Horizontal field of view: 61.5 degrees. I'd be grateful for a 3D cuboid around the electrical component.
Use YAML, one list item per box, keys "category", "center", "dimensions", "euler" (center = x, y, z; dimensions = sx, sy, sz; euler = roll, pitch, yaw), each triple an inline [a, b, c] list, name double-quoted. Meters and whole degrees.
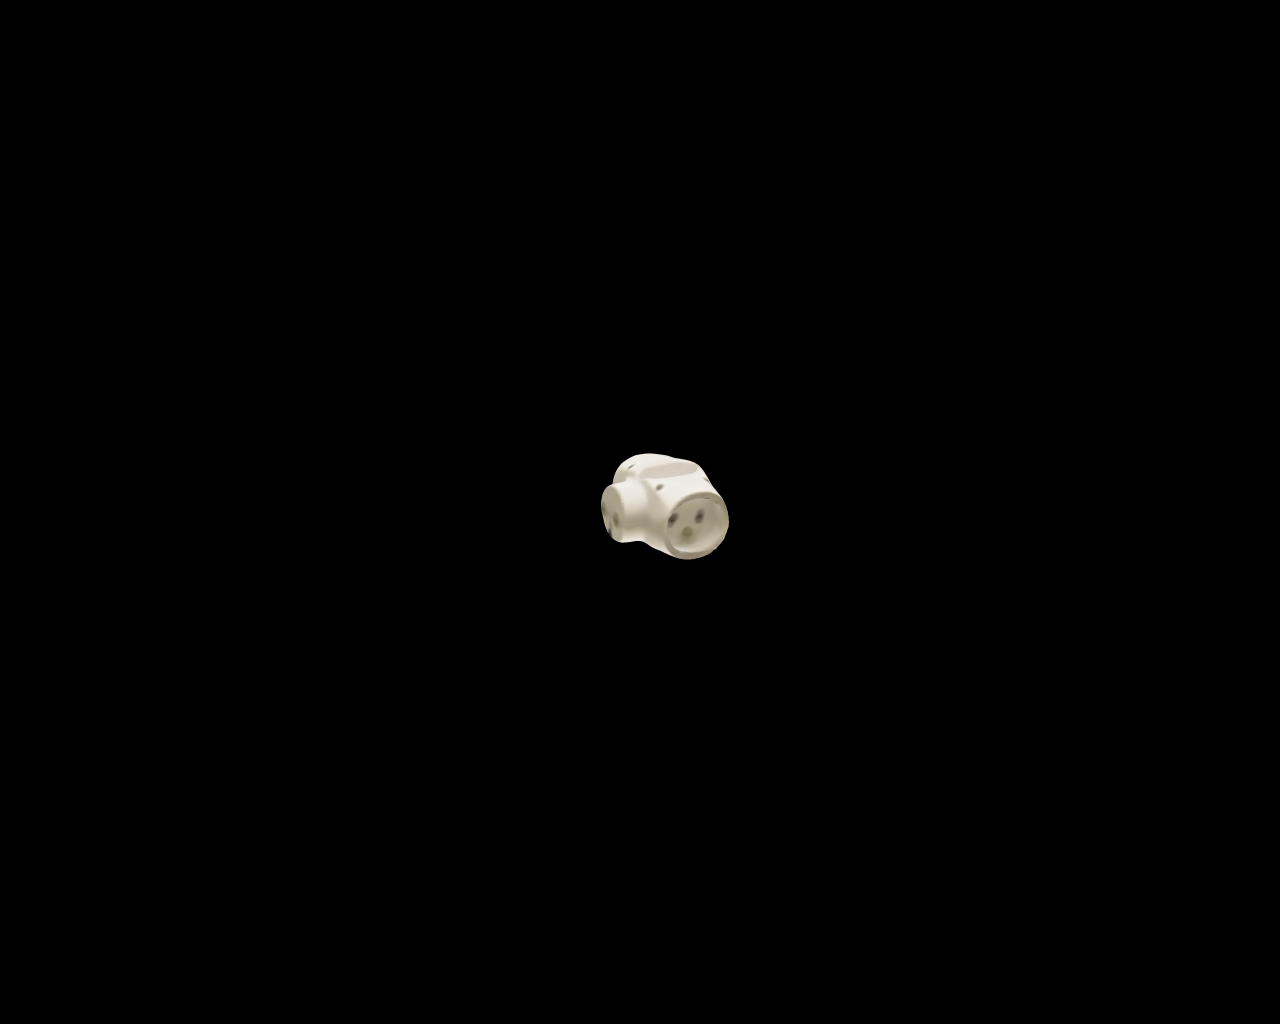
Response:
- category: "electrical component"
  center: [0.001, -0.003, 0.650]
  dimensions: [0.079, 0.043, 0.077]
  euler: [-10, 24, -22]
